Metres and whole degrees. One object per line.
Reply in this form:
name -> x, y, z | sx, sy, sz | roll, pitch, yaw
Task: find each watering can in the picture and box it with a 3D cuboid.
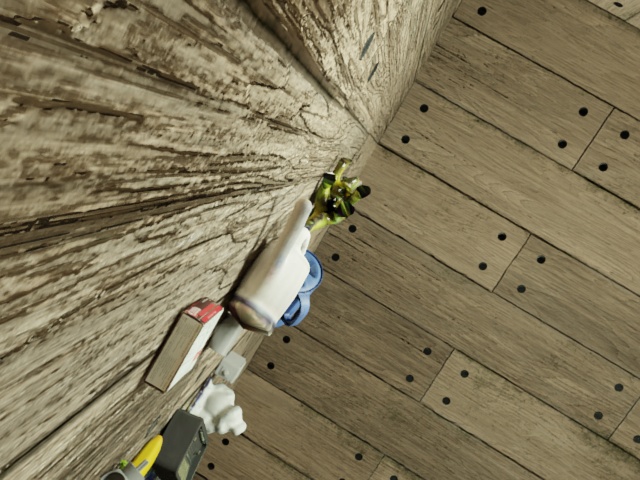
watering can -> -0.084, 0.060, 0.962 | 0.227, 0.104, 0.342 | -58, 173, -20

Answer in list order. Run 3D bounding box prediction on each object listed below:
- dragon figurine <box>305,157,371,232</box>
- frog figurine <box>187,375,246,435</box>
dragon figurine -> 0.004, -0.068, 1.355 | 0.418, 0.122, 0.238 | -46, 179, -36
frog figurine -> -0.268, 0.466, 1.394 | 0.120, 0.159, 0.140 | -59, 177, 33
